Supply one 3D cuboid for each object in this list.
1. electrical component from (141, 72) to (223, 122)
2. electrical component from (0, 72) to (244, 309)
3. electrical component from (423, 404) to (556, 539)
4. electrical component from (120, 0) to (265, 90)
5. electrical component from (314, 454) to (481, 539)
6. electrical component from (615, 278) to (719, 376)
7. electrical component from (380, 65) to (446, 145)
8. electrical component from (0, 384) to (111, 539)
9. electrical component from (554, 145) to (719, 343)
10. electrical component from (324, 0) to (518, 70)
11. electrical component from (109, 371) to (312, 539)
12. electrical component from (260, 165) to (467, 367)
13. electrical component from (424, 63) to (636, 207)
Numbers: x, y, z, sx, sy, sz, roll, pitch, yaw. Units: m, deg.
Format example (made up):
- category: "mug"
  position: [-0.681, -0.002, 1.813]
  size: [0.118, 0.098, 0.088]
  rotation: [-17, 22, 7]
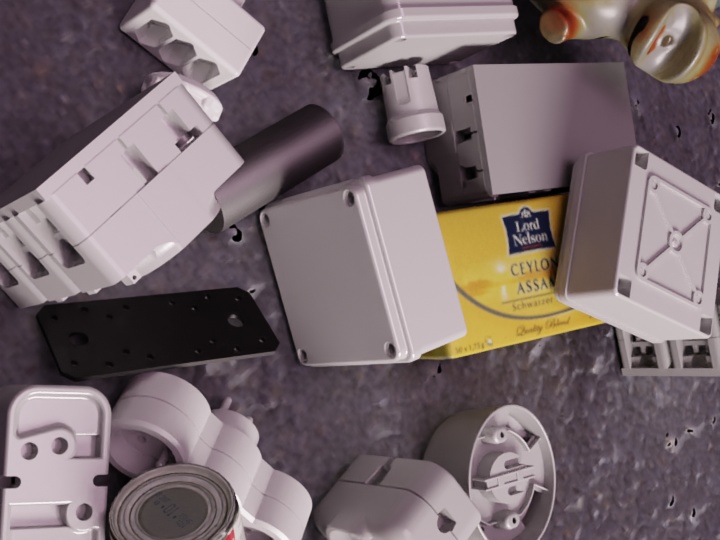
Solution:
- category: "electrical component"
  position: [-0.112, -0.081, 0.628]
  size: [0.048, 0.048, 0.062]
  rotation: [26, 78, -30]
- category: "electrical component"
  position: [-0.133, -0.032, 0.542]
  size: [0.061, 0.150, 0.089]
  rotation: [52, 60, -18]
- category: "electrical component"
  position: [0.092, 0.140, 0.730]
  size: [0.099, 0.064, 0.099]
  rotation: [4, 83, -34]
- category: "electrical component"
  position: [-0.092, -0.160, 0.647]
  size: [0.066, 0.047, 0.076]
  rotation: [37, 64, -26]
- category: "electrical component"
  position: [0.019, 0.154, 0.659]
  size: [0.059, 0.095, 0.053]
  rotation: [-47, 111, -29]
- category: "electrical component"
  position: [0.279, 0.039, 0.817]
  size: [0.089, 0.150, 0.061]
  rotation: [-15, 94, -35]
- category: "electrical component"
  position: [0.035, -0.113, 0.734]
  size: [0.040, 0.040, 0.046]
  rotation: [-8, 85, -35]
- category: "electrical component"
  position: [-0.167, 0.108, 0.559]
  size: [0.054, 0.059, 0.095]
  rotation: [6, 82, -34]
- category: "electrical component"
  position: [0.195, -0.016, 0.741]
  size: [0.109, 0.056, 0.108]
  rotation: [22, 72, -34]
- category: "electrical component"
  position: [0.041, -0.174, 0.721]
  size: [0.113, 0.078, 0.057]
  rotation: [-11, 88, -35]
- category: "electrical component"
  position: [-0.082, 0.106, 0.624]
  size: [0.138, 0.052, 0.073]
  rotation: [47, 37, -21]
- category: "electrical component"
  position: [0.000, 0.000, 0.656]
  size: [0.056, 0.109, 0.108]
  rotation: [-19, 96, -37]
- category: "electrical component"
  position: [0.124, -0.099, 0.780]
  size: [0.150, 0.062, 0.089]
  rotation: [-8, 90, -35]
